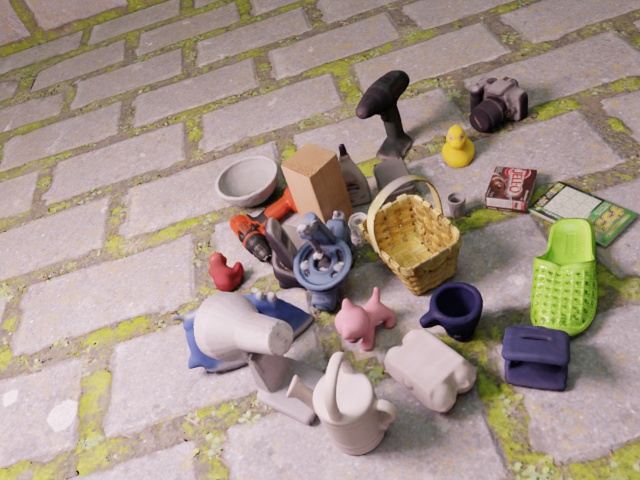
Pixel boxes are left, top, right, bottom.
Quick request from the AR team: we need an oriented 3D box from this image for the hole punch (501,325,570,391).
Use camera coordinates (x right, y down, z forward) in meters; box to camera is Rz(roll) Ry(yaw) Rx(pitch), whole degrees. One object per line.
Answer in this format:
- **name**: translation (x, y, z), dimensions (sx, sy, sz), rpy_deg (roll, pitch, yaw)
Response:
- **hole punch**: translation (0.352, 0.181, 0.942), dimensions (0.108, 0.091, 0.101), rpy_deg (2, 48, 21)

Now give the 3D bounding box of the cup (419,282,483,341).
- **cup**: translation (0.234, 0.143, 1.019), dimensions (0.118, 0.095, 0.091), rpy_deg (-26, 44, -7)

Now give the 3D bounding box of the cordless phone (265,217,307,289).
- **cordless phone**: translation (-0.066, 0.002, 1.202), dimensions (0.094, 0.185, 0.147), rpy_deg (-12, 44, 8)

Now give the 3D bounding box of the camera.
- **camera**: translation (0.423, -0.341, 1.426), dimensions (0.137, 0.101, 0.142), rpy_deg (-39, 47, -19)

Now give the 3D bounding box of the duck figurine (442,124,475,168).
- **duck figurine**: translation (0.328, -0.236, 1.367), dimensions (0.077, 0.086, 0.104), rpy_deg (-4, 46, 17)

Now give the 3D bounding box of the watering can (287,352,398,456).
- **watering can**: translation (0.032, 0.255, 0.909), dimensions (0.172, 0.194, 0.101), rpy_deg (-13, 44, 8)

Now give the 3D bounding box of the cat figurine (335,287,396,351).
- **cat figurine**: translation (0.076, 0.143, 1.060), dimensions (0.067, 0.118, 0.128), rpy_deg (26, 60, 37)

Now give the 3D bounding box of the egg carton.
- **egg carton**: translation (0.185, 0.221, 0.978), dimensions (0.107, 0.069, 0.149), rpy_deg (-39, 47, -19)

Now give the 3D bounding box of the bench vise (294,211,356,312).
- **bench vise**: translation (-0.001, 0.006, 1.148), dimensions (0.121, 0.220, 0.207), rpy_deg (-12, 44, 9)

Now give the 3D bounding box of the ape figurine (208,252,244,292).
- **ape figurine**: translation (-0.214, 0.064, 1.261), dimensions (0.077, 0.092, 0.076), rpy_deg (4, 48, 23)

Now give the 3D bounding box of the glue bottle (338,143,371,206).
- **glue bottle**: translation (0.066, -0.151, 1.314), dimensions (0.078, 0.173, 0.037), rpy_deg (-15, 44, 6)

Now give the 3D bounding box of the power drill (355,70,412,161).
- **power drill**: translation (0.163, -0.300, 1.401), dimensions (0.075, 0.209, 0.230), rpy_deg (10, 51, 28)

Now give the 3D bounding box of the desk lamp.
- **desk lamp**: translation (-0.097, 0.195, 1.000), dimensions (0.202, 0.214, 0.118), rpy_deg (15, 54, 31)

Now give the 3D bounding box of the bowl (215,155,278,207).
- **bowl**: translation (-0.177, -0.137, 1.459), dimensions (0.167, 0.075, 0.167), rpy_deg (-10, 44, 10)

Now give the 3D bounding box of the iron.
- **iron**: translation (-0.151, 0.154, 1.113), dimensions (0.258, 0.142, 0.118), rpy_deg (-19, 43, 1)
